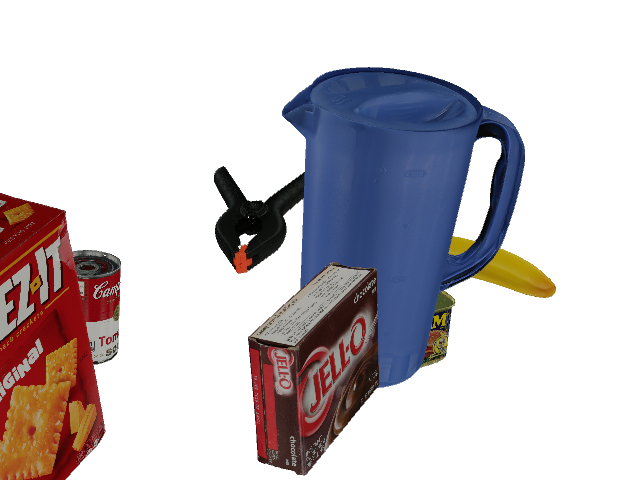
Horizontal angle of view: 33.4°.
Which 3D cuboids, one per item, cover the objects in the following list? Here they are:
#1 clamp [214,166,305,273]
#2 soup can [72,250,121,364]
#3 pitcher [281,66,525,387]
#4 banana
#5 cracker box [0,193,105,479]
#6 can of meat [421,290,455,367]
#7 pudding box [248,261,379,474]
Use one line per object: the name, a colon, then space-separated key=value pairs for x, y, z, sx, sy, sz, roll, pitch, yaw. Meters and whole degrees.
clamp: x=-0.064 y=-0.030 z=1.207 sx=0.120 sy=0.039 sz=0.171 roll=-7 pitch=42 yaw=4
soup can: x=-0.242 y=0.070 z=1.107 sx=0.068 sy=0.102 sz=0.068 roll=5 pitch=21 yaw=-2
pitcher: x=0.056 y=-0.006 z=0.853 sx=0.149 sy=0.243 sz=0.144 roll=27 pitch=35 yaw=34
banana: x=0.142 y=0.024 z=1.096 sx=0.198 sy=0.037 sz=0.069 roll=9 pitch=35 yaw=11
cracker box: x=-0.233 y=0.100 z=0.749 sx=0.072 sy=0.214 sz=0.164 roll=13 pitch=35 yaw=21
can of meat: x=0.115 y=0.113 z=1.341 sx=0.101 sy=0.084 sz=0.058 roll=-12 pitch=30 yaw=-28
pudding box: x=-0.001 y=0.076 z=0.667 sx=0.039 sy=0.090 sz=0.113 roll=10 pitch=28 yaw=23
